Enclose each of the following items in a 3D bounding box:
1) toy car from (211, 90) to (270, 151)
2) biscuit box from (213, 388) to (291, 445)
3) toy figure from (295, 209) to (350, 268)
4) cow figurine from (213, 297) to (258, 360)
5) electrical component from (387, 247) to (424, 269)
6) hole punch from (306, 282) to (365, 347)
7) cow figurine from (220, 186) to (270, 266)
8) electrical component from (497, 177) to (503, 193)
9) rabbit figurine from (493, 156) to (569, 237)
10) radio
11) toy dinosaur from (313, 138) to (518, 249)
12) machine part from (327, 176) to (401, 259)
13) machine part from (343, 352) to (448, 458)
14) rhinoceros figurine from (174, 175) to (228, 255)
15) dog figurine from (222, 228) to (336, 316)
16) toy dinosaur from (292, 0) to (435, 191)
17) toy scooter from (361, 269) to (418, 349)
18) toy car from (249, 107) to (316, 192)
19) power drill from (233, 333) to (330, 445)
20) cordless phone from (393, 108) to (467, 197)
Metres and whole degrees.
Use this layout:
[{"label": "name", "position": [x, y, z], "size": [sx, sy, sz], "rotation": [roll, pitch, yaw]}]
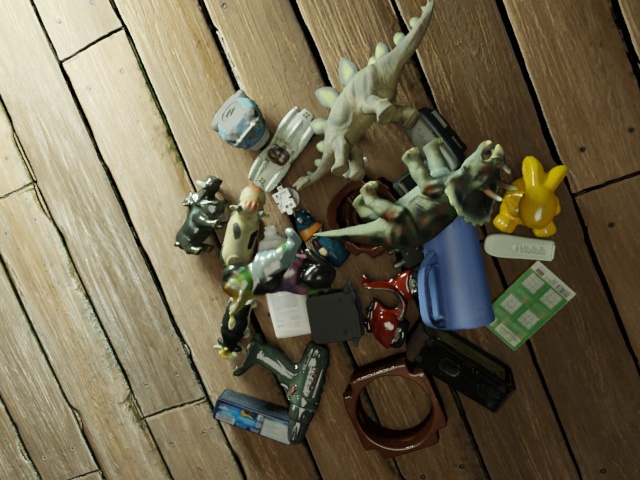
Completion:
[{"label": "toy car", "position": [-0.157, -0.244, 1.157], "size": [0.109, 0.162, 0.102], "rotation": [-50, 131, 7]}, {"label": "biscuit box", "position": [-0.151, 0.420, 1.286], "size": [0.203, 0.063, 0.059], "rotation": [17, 102, 8]}, {"label": "toy figure", "position": [-0.002, -0.004, 1.188], "size": [0.154, 0.064, 0.058], "rotation": [43, 98, 5]}, {"label": "cow figurine", "position": [-0.200, 0.213, 1.245], "size": [0.068, 0.098, 0.167], "rotation": [16, 102, 2]}, {"label": "electrical component", "position": [0.195, 0.024, 1.164], "size": [0.094, 0.021, 0.063], "rotation": [-25, 112, -1]}, {"label": "hole punch", "position": [0.040, 0.164, 1.189], "size": [0.116, 0.092, 0.142], "rotation": [-8, 90, 15]}, {"label": "cow figurine", "position": [-0.169, -0.027, 1.180], "size": [0.085, 0.127, 0.194], "rotation": [15, 103, -13]}, {"label": "electrical component", "position": [0.330, -0.116, 1.120], "size": [0.102, 0.045, 0.078], "rotation": [39, 132, 6]}, {"label": "rabbit figurine", "position": [0.423, -0.073, 1.042], "size": [0.122, 0.173, 0.162], "rotation": [20, 106, 11]}, {"label": "radio", "position": [0.295, 0.259, 1.138], "size": [0.230, 0.131, 0.073], "rotation": [30, 105, 5]}, {"label": "toy dinosaur", "position": [0.184, -0.056, 1.028], "size": [0.405, 0.131, 0.192], "rotation": [-39, 79, 29]}, {"label": "machine part", "position": [0.106, -0.052, 1.154], "size": [0.180, 0.056, 0.179], "rotation": [6, 108, 18]}, {"label": "machine part", "position": [0.168, 0.368, 1.205], "size": [0.201, 0.087, 0.201], "rotation": [-23, 92, 13]}, {"label": "rhinoceros figurine", "position": [-0.269, -0.055, 1.233], "size": [0.112, 0.073, 0.190], "rotation": [33, 105, 15]}, {"label": "dog figurine", "position": [-0.097, 0.089, 1.136], "size": [0.191, 0.108, 0.219], "rotation": [43, 88, -6]}, {"label": "toy dinosaur", "position": [0.095, -0.282, 1.068], "size": [0.471, 0.105, 0.199], "rotation": [-46, 56, 16]}, {"label": "toy scooter", "position": [0.142, 0.142, 1.180], "size": [0.135, 0.075, 0.183], "rotation": [18, 99, 8]}, {"label": "toy car", "position": [-0.080, -0.197, 1.177], "size": [0.073, 0.056, 0.201], "rotation": [38, 104, 3]}, {"label": "power drill", "position": [-0.092, 0.322, 1.230], "size": [0.207, 0.086, 0.232], "rotation": [24, 86, 16]}, {"label": "cordless phone", "position": [0.198, -0.173, 1.124], "size": [0.184, 0.089, 0.146], "rotation": [-38, 90, 33]}]
